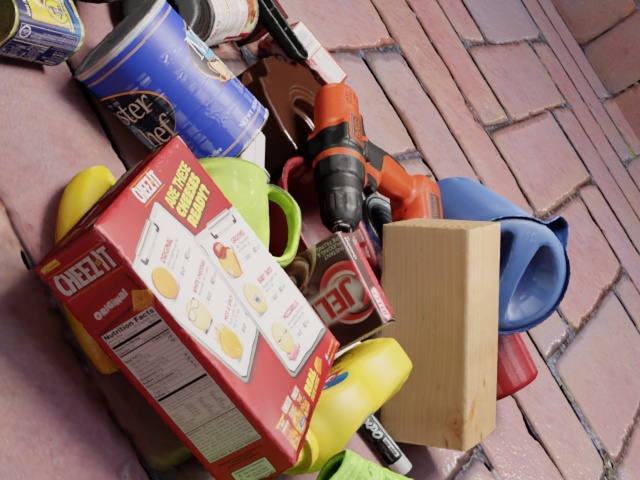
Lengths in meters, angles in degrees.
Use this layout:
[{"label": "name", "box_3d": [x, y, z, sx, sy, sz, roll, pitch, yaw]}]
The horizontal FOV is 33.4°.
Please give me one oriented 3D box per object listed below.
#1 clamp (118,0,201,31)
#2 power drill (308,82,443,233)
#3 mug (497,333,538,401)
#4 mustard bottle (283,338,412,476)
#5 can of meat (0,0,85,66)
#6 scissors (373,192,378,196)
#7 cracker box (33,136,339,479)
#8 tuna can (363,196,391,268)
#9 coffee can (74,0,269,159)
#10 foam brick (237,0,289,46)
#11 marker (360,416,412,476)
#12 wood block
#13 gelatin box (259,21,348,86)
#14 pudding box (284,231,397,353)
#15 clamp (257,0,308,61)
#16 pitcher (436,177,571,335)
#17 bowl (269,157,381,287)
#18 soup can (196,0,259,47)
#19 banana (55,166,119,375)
[{"label": "clamp", "box_3d": [-0.171, -0.246, 1.033, 0.039, 0.120, 0.171, 88, -4, -73]}, {"label": "power drill", "box_3d": [0.059, -0.049, 1.091, 0.187, 0.057, 0.184, 41, 37, -41]}, {"label": "mug", "box_3d": [0.187, 0.138, 1.204, 0.117, 0.093, 0.081, -27, 89, -43]}, {"label": "mustard bottle", "box_3d": [0.005, 0.143, 0.877, 0.058, 0.096, 0.191, 56, 27, 1]}, {"label": "can of meat", "box_3d": [-0.247, -0.193, 0.861, 0.083, 0.058, 0.102, 0, 62, -61]}, {"label": "scissors", "box_3d": [0.033, -0.108, 1.281, 0.096, 0.016, 0.202, 27, 39, -42]}, {"label": "cracker box", "box_3d": [-0.086, 0.052, 0.774, 0.213, 0.072, 0.164, 52, 25, -14]}, {"label": "tuna can", "box_3d": [0.068, -0.007, 1.208, 0.086, 0.034, 0.086, 36, 34, -30]}, {"label": "coffee can", "box_3d": [-0.129, -0.129, 0.937, 0.140, 0.103, 0.102, 46, 29, -21]}, {"label": "foam brick", "box_3d": [-0.084, -0.270, 1.218, 0.078, 0.051, 0.053, 56, 27, -3]}, {"label": "marker", "box_3d": [0.043, 0.170, 0.997, 0.121, 0.020, 0.020, 53, 27, -9]}, {"label": "wood block", "box_3d": [0.116, 0.086, 1.023, 0.090, 0.091, 0.206, -11, 102, -62]}, {"label": "gelatin box", "box_3d": [-0.020, -0.208, 1.239, 0.089, 0.073, 0.030, 47, 70, -22]}, {"label": "pudding box", "box_3d": [-0.001, 0.057, 0.938, 0.039, 0.114, 0.090, -1, 62, -63]}, {"label": "clamp", "box_3d": [-0.080, -0.308, 1.153, 0.210, 0.165, 0.036, 27, 26, 9]}, {"label": "pitcher", "box_3d": [0.173, 0.012, 1.219, 0.243, 0.149, 0.145, -116, -152, -72]}, {"label": "bowl", "box_3d": [-0.007, 0.001, 1.045, 0.162, 0.055, 0.162, 46, 26, -30]}, {"label": "soup can", "box_3d": [-0.116, -0.236, 1.111, 0.068, 0.069, 0.102, 57, 28, 0]}, {"label": "banana", "box_3d": [-0.168, 0.007, 0.798, 0.069, 0.037, 0.198, 35, 34, -35]}]
